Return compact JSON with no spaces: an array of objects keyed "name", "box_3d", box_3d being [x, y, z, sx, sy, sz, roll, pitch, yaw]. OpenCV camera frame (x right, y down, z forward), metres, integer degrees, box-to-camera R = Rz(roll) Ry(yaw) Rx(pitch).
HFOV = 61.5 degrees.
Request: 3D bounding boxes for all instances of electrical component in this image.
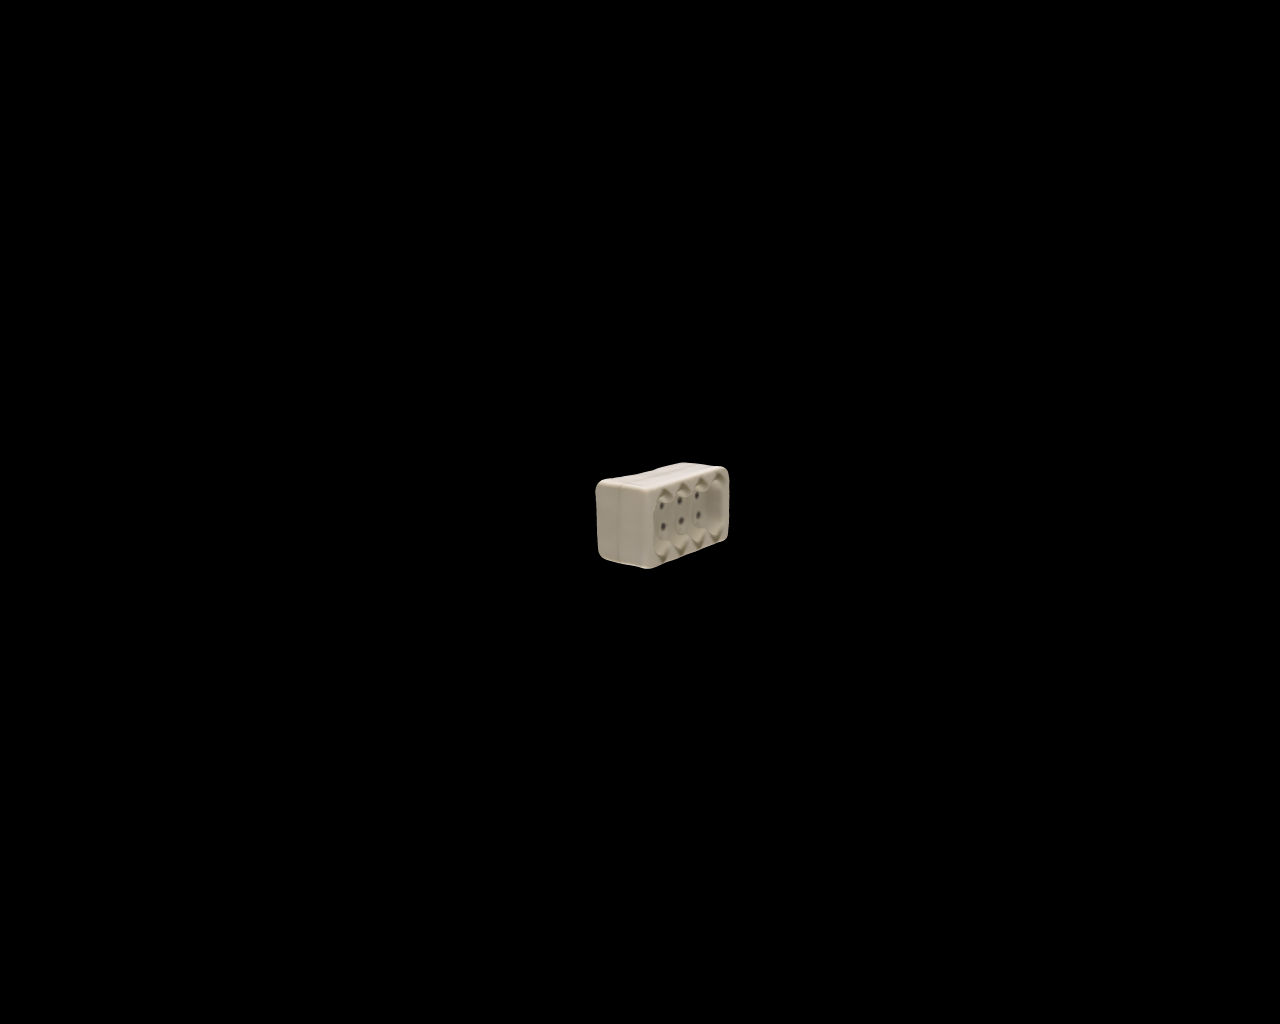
[{"name":"electrical component","box_3d":[0.001,-0.003,0.650,0.076,0.047,0.083,11,17,38]}]
